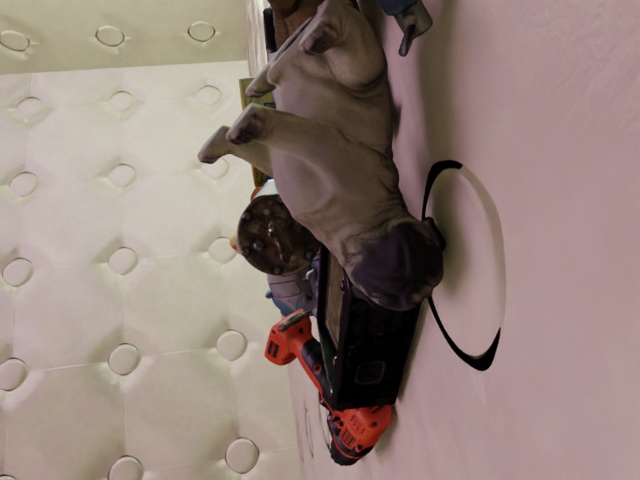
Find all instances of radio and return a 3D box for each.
[{"bbox_3d":[0.042,0.067,0.545,0.229,0.073,0.131,91,171,-46],"label":"radio"}]

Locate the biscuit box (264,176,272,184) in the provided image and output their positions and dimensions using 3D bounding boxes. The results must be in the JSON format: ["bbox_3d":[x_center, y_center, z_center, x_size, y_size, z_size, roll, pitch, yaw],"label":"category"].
[{"bbox_3d":[-0.044,-0.099,0.829,0.059,0.063,0.202,-107,35,-52],"label":"biscuit box"}]

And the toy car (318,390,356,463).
[{"bbox_3d":[0.027,0.270,0.888,0.202,0.053,0.089,-110,12,-54],"label":"toy car"}]

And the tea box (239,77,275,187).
[{"bbox_3d":[-0.093,-0.186,0.914,0.098,0.068,0.170,94,165,-61],"label":"tea box"}]

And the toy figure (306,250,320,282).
[{"bbox_3d":[-0.003,-0.001,0.687,0.057,0.064,0.155,100,155,-44],"label":"toy figure"}]

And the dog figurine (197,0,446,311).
[{"bbox_3d":[0.034,-0.060,0.396,0.172,0.190,0.121,-55,20,-6],"label":"dog figurine"}]

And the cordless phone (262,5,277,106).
[{"bbox_3d":[-0.040,-0.230,0.689,0.184,0.089,0.146,-75,-16,-66],"label":"cordless phone"}]

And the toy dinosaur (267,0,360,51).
[{"bbox_3d":[0.008,-0.165,0.542,0.199,0.105,0.470,-94,-1,-46],"label":"toy dinosaur"}]

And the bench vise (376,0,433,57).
[{"bbox_3d":[0.015,-0.229,0.294,0.240,0.224,0.129,52,-138,-22],"label":"bench vise"}]

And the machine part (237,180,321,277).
[{"bbox_3d":[-0.038,-0.020,0.551,0.243,0.079,0.079,-95,1,-78],"label":"machine part"}]

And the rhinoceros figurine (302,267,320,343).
[{"bbox_3d":[0.015,0.078,0.746,0.112,0.073,0.190,110,152,-75],"label":"rhinoceros figurine"}]

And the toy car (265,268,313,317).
[{"bbox_3d":[-0.044,0.052,0.940,0.102,0.109,0.161,30,-125,-62],"label":"toy car"}]

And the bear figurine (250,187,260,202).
[{"bbox_3d":[-0.068,-0.124,1.106,0.131,0.120,0.196,43,-134,-29],"label":"bear figurine"}]

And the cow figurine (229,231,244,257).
[{"bbox_3d":[-0.047,-0.011,0.785,0.068,0.167,0.098,39,113,44],"label":"cow figurine"}]
